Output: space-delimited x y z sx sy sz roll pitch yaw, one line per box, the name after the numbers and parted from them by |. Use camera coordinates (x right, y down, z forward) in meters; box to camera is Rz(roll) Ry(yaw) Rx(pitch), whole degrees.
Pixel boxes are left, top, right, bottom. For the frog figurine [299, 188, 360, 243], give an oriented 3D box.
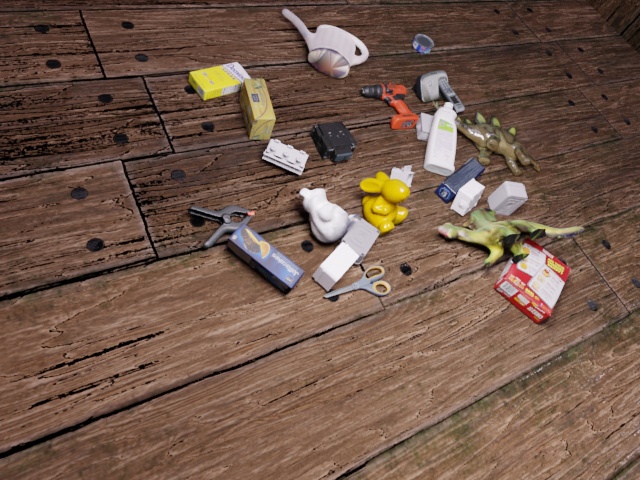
0.004 -0.070 1.384 0.158 0.124 0.137 35 -11 -19 | frog figurine

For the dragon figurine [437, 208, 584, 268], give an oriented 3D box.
0.553 -0.042 1.562 0.411 0.119 0.248 -10 35 -14 | dragon figurine

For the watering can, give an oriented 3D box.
0.007 -0.700 1.839 0.347 0.230 0.102 19 -36 -8 | watering can
